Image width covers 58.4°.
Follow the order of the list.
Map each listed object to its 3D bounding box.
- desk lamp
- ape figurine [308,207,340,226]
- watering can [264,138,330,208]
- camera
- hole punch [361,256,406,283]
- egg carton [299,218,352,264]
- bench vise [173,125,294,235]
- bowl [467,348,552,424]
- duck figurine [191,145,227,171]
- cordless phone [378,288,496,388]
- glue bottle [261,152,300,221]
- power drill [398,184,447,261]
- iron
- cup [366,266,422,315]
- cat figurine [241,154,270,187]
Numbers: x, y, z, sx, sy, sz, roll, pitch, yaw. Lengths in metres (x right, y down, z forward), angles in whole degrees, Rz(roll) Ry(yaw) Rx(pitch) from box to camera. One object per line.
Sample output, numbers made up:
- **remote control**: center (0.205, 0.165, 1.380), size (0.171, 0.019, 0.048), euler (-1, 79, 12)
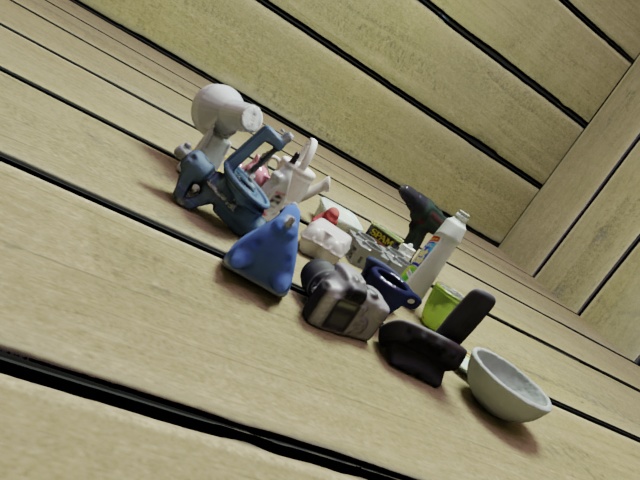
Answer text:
- **desk lamp**: center (-0.214, -0.219, 1.243), size (0.118, 0.213, 0.202), euler (19, 19, -43)
- **ape figurine**: center (0.014, -0.039, 1.384), size (0.078, 0.092, 0.076), euler (28, 15, -20)
- **watering can**: center (-0.055, -0.171, 1.470), size (0.173, 0.194, 0.100), euler (22, 17, -36)
- **camera**: center (0.034, 0.087, 0.985), size (0.144, 0.100, 0.136), euler (23, 17, -35)
- **hole punch**: center (0.131, 0.090, 1.205), size (0.108, 0.091, 0.101), euler (37, 15, 19)
- **egg carton**: center (0.012, 0.005, 1.278), size (0.107, 0.069, 0.150), euler (34, 14, 4)
- **bench vise**: center (-0.158, -0.132, 1.060), size (0.208, 0.219, 0.121), euler (25, 16, -27)
- **bowl**: center (0.328, 0.276, 1.039), size (0.167, 0.074, 0.167), euler (31, 14, -8)
- **duck figurine**: center (-0.266, -0.200, 1.332), size (0.104, 0.086, 0.077), euler (32, 14, -5)
- **cordless phone**: center (0.202, 0.144, 0.984), size (0.148, 0.185, 0.094), euler (27, 15, -22)
- **glue bottle**: center (-0.092, -0.120, 1.257), size (0.037, 0.173, 0.078), euler (40, 16, 26)
- **power drill**: center (0.272, -0.032, 1.680), size (0.230, 0.208, 0.075), euler (25, 16, -28)
- **iron**: center (-0.074, -0.007, 0.982), size (0.119, 0.141, 0.258), euler (31, 14, -8)
- **cup**: center (0.125, 0.118, 1.088), size (0.118, 0.095, 0.091), euler (30, 14, -10)
- **cat figurine**: center (-0.165, -0.147, 1.306), size (0.067, 0.117, 0.127), euler (19, 19, -43)
